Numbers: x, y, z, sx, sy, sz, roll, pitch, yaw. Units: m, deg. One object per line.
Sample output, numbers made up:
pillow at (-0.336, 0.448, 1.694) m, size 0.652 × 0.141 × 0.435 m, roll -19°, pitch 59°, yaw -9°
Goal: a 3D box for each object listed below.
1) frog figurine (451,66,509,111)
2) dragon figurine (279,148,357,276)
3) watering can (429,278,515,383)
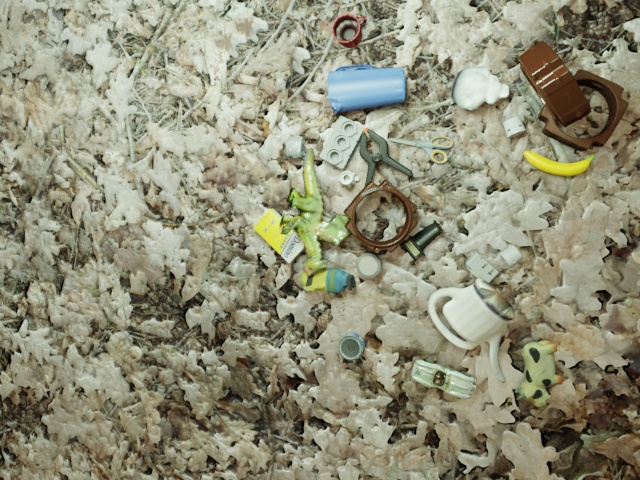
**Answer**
frog figurine at (0.483, -0.451, 1.549) m, size 0.160 × 0.121 × 0.139 m, roll 20°, pitch 77°, yaw 24°
dragon figurine at (0.005, -0.085, 1.690) m, size 0.242 × 0.121 × 0.414 m, roll 20°, pitch 78°, yaw -7°
watering can at (0.493, 0.261, 1.554) m, size 0.348 × 0.105 × 0.221 m, roll 44°, pitch 118°, yaw 2°
